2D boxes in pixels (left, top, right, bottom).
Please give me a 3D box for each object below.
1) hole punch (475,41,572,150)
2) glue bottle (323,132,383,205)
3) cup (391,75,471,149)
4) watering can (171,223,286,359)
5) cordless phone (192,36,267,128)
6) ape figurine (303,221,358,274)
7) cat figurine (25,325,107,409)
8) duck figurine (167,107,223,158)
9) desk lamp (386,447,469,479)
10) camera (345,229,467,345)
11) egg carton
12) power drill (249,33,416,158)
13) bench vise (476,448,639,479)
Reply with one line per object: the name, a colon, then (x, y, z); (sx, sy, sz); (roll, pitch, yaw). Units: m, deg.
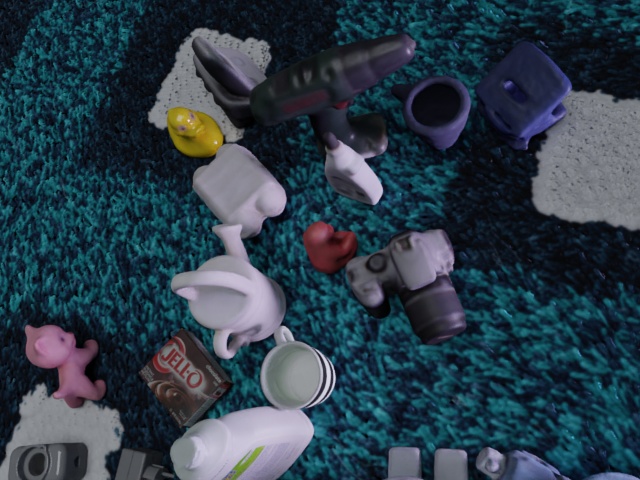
hole punch: (0.275, -0.197, 0.785); (0.101, 0.091, 0.108); (-35, 66, 3)
glue bottle: (0.035, -0.102, 0.781); (0.078, 0.173, 0.037); (23, 80, 23)
cup: (0.156, -0.175, 0.812); (0.117, 0.095, 0.092); (31, 83, 24)
watering can: (-0.126, 0.064, 0.761); (0.101, 0.194, 0.172); (-24, 67, 8)
cordless phone: (-0.153, -0.274, 0.890); (0.094, 0.185, 0.147); (-40, 65, 1)
ape figurine: (0.007, 0.003, 0.798); (0.077, 0.092, 0.076); (26, 81, 23)
cat figurine: (-0.385, 0.179, 0.843); (0.067, 0.118, 0.127); (-27, 66, 7)
duck figurine: (-0.217, -0.187, 0.934); (0.104, 0.086, 0.077); (33, 84, 24)
desk lamp: (0.098, 0.325, 0.594); (0.117, 0.214, 0.203); (-4, 71, 16)
camera: (0.118, 0.067, 0.738); (0.143, 0.101, 0.136); (-24, 67, 8)
egg carton: (-0.123, -0.077, 0.877); (0.107, 0.069, 0.150); (-44, 65, -1)
power drill: (0.030, -0.189, 0.792); (0.229, 0.209, 0.075); (-12, 69, 13)
bench vise: (0.251, 0.283, 0.558); (0.207, 0.220, 0.121); (7, 74, 19)
